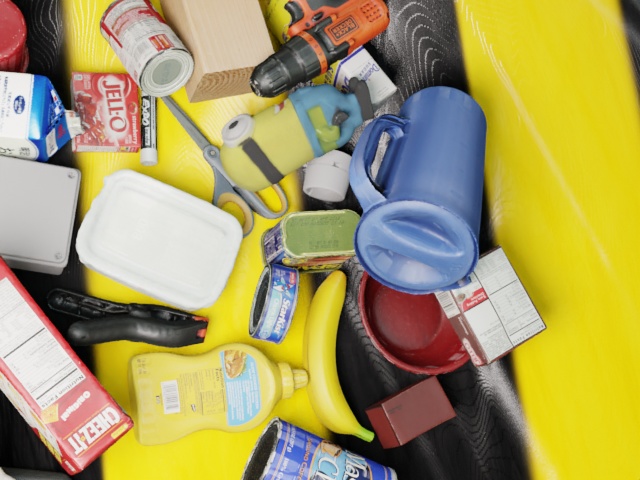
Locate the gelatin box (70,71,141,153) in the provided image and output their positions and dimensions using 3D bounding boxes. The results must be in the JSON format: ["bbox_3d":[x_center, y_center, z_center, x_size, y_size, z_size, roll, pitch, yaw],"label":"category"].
[{"bbox_3d":[-0.240,-0.143,1.192,0.073,0.030,0.089,0,76,-18],"label":"gelatin box"}]

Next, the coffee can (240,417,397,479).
[{"bbox_3d":[-0.004,0.261,1.121,0.140,0.103,0.102,26,69,-9],"label":"coffee can"}]

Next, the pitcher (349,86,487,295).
[{"bbox_3d":[0.116,-0.072,1.194,0.145,0.149,0.242,8,43,9],"label":"pitcher"}]

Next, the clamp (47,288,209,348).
[{"bbox_3d":[-0.195,0.089,1.105,0.171,0.120,0.039,8,109,-18],"label":"clamp"}]

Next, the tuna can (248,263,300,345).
[{"bbox_3d":[-0.051,0.069,1.166,0.033,0.086,0.086,15,72,-12],"label":"tuna can"}]

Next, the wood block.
[{"bbox_3d":[-0.129,-0.274,1.231,0.090,0.090,0.206,-14,80,-21],"label":"wood block"}]

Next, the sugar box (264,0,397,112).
[{"bbox_3d":[0.009,-0.220,1.258,0.048,0.093,0.176,-37,88,-19],"label":"sugar box"}]

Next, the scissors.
[{"bbox_3d":[-0.129,-0.079,1.218,0.201,0.016,0.096,36,68,-6],"label":"scissors"}]

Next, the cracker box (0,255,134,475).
[{"bbox_3d":[-0.277,0.123,1.036,0.072,0.164,0.214,-39,90,-21],"label":"cracker box"}]

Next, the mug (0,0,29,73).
[{"bbox_3d":[-0.361,-0.225,1.146,0.093,0.082,0.117,-10,79,-20],"label":"mug"}]

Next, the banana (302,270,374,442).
[{"bbox_3d":[0.011,0.132,1.199,0.069,0.037,0.198,0,76,-36],"label":"banana"}]

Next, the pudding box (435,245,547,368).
[{"bbox_3d":[0.191,0.075,1.208,0.089,0.039,0.113,-26,86,-24],"label":"pudding box"}]

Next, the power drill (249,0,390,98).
[{"bbox_3d":[-0.039,-0.267,1.179,0.184,0.057,0.187,-35,91,-20],"label":"power drill"}]

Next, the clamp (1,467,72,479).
[{"bbox_3d":[-0.358,0.237,1.048,0.164,0.036,0.210,-43,95,-24],"label":"clamp"}]

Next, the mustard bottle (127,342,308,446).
[{"bbox_3d":[-0.105,0.159,1.139,0.191,0.058,0.096,-5,84,-19],"label":"mustard bottle"}]

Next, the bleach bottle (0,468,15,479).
[{"bbox_3d":[-0.286,0.295,1.014,0.250,0.068,0.102,42,66,-16],"label":"bleach bottle"}]

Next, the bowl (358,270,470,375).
[{"bbox_3d":[0.112,0.079,1.232,0.162,0.055,0.162,5,74,-17],"label":"bowl"}]

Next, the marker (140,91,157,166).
[{"bbox_3d":[-0.195,-0.144,1.213,0.020,0.020,0.121,2,75,-18],"label":"marker"}]

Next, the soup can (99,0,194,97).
[{"bbox_3d":[-0.193,-0.216,1.186,0.068,0.068,0.102,-24,59,-22],"label":"soup can"}]

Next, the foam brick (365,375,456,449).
[{"bbox_3d":[0.101,0.194,1.201,0.078,0.051,0.053,-23,83,-22],"label":"foam brick"}]

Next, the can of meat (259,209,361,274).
[{"bbox_3d":[-0.008,0.002,1.199,0.102,0.084,0.057,-4,77,-19],"label":"can of meat"}]
